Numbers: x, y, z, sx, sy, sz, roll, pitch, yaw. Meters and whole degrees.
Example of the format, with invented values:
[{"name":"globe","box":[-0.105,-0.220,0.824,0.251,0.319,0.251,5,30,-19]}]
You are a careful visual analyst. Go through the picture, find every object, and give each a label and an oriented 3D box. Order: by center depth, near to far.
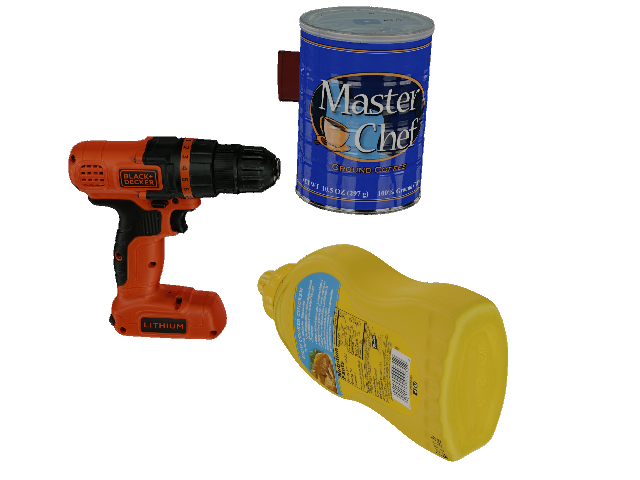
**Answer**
[{"name":"mustard bottle","box":[0.025,0.055,0.656,0.058,0.096,0.192,-21,29,-36]},{"name":"coffee can","box":[0.033,-0.104,0.835,0.103,0.140,0.103,2,23,-1]},{"name":"power drill","box":[-0.125,-0.004,0.956,0.184,0.188,0.057,2,26,6]},{"name":"foam brick","box":[-0.005,-0.168,1.100,0.078,0.051,0.053,2,11,-5]}]
